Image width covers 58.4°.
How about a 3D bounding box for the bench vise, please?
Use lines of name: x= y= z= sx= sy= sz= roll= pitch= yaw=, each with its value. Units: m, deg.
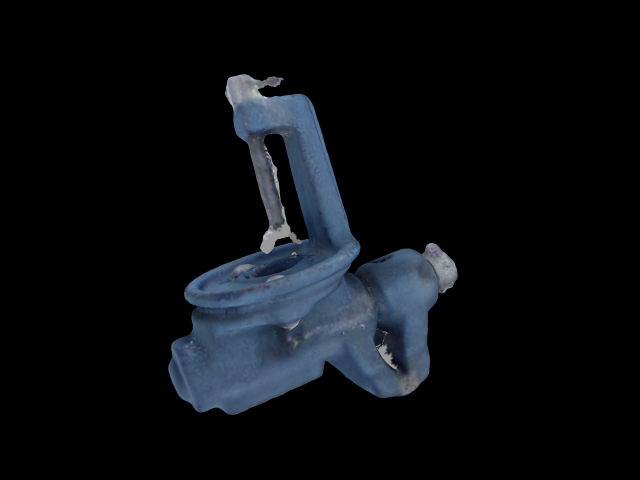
bench vise: x=-0.004 y=0.001 z=0.409 sx=0.208 sy=0.220 sz=0.121 roll=-3 pitch=4 yaw=-41
